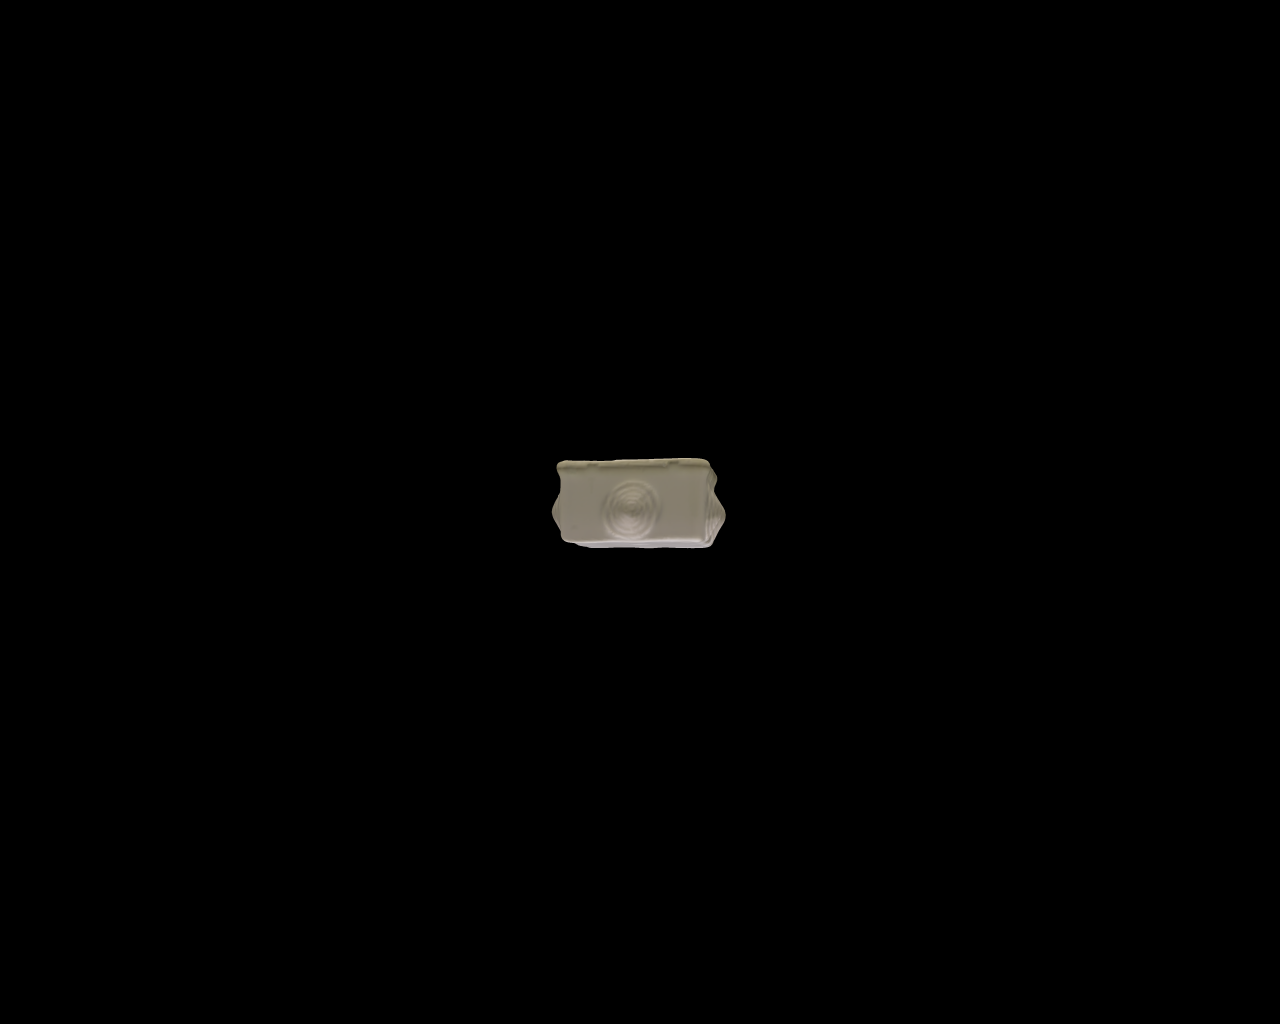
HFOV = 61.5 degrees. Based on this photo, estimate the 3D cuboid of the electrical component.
[{"bbox_3d":[0.001,-0.003,0.650,0.100,0.048,0.099,-1,-4,7],"label":"electrical component"}]
